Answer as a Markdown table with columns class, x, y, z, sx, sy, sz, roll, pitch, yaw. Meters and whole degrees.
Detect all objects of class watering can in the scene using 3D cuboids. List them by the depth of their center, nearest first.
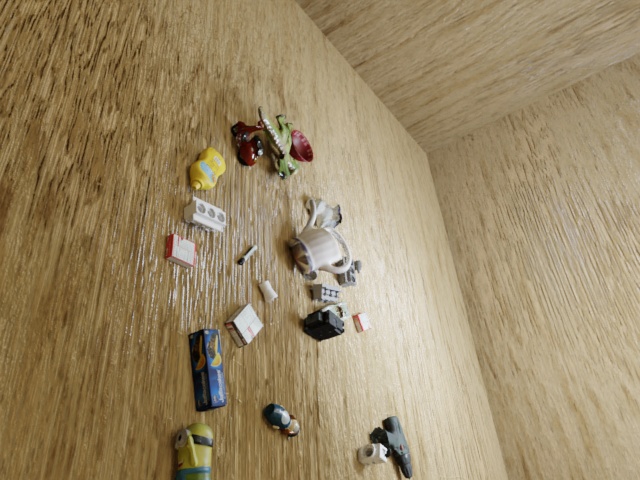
| class | x | y | z | sx | sy | sz | roll | pitch | yaw |
| --- | --- | --- | --- | --- | --- | --- | --- | --- | --- |
| watering can | -0.024 | -0.002 | 1.993 | 0.226 | 0.101 | 0.353 | -19 | 60 | -28 |

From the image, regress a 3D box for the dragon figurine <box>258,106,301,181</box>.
| class | x | y | z | sx | sy | sz | roll | pitch | yaw |
| --- | --- | --- | --- | --- | --- | --- | --- | --- | --- |
| dragon figurine | -0.158 | -0.360 | 2.057 | 0.408 | 0.122 | 0.245 | 22 | 53 | -73 |

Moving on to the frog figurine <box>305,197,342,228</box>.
| class | x | y | z | sx | sy | sz | roll | pitch | yaw |
| --- | --- | --- | --- | --- | --- | --- | --- | --- | --- |
| frog figurine | 0.007 | -0.112 | 2.233 | 0.159 | 0.120 | 0.140 | 13 | 58 | -13 |
